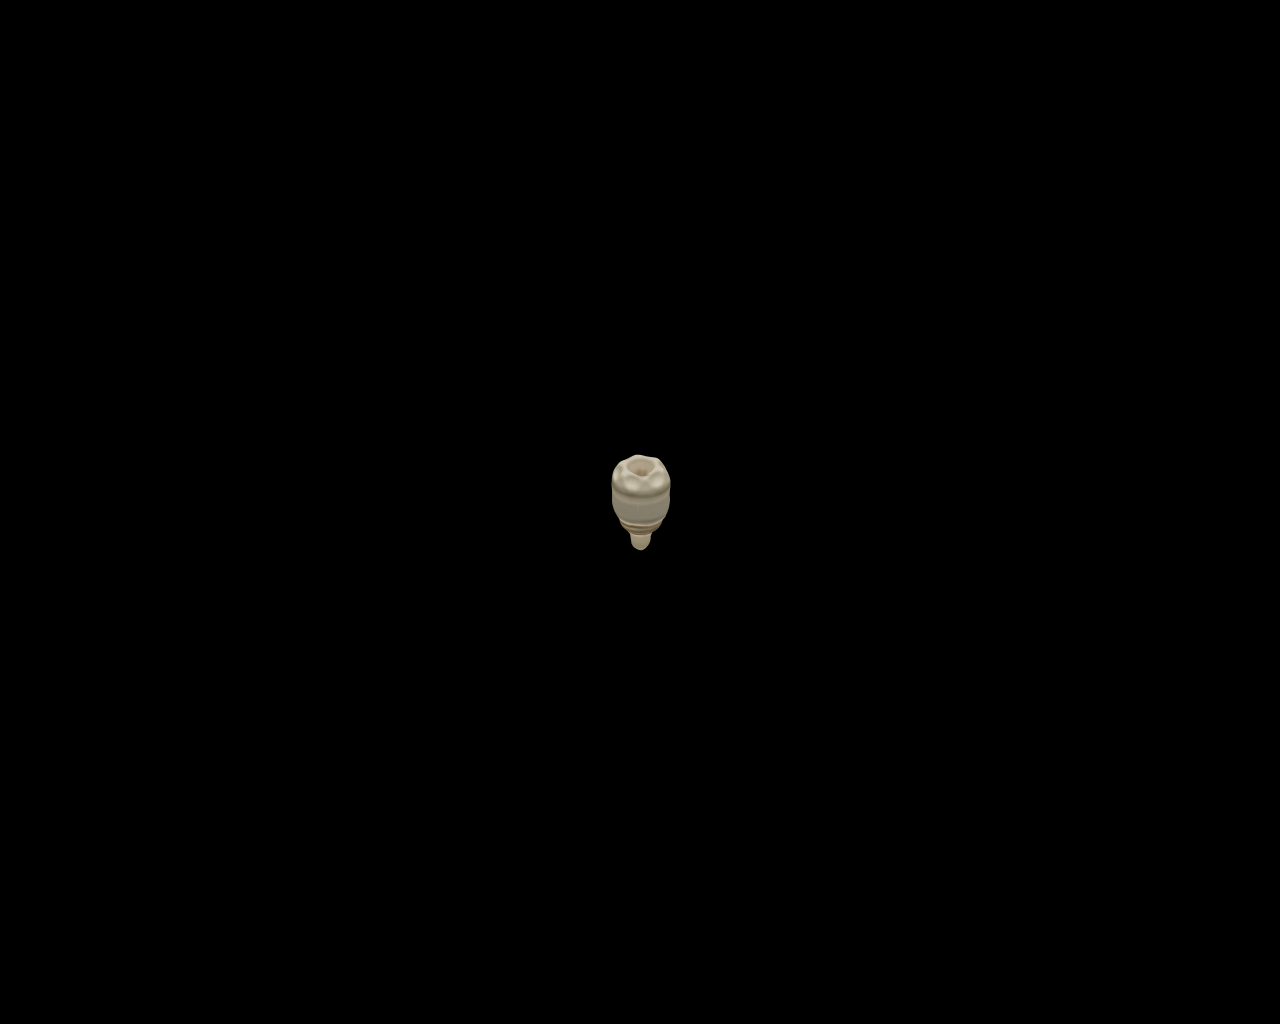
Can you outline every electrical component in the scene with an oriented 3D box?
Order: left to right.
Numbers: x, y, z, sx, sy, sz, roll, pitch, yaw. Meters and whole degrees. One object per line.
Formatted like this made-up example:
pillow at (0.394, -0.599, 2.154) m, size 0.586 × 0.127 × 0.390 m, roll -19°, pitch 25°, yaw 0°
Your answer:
electrical component at (0.001, -0.003, 0.650) m, size 0.035 × 0.061 × 0.035 m, roll 0°, pitch 33°, yaw 0°
